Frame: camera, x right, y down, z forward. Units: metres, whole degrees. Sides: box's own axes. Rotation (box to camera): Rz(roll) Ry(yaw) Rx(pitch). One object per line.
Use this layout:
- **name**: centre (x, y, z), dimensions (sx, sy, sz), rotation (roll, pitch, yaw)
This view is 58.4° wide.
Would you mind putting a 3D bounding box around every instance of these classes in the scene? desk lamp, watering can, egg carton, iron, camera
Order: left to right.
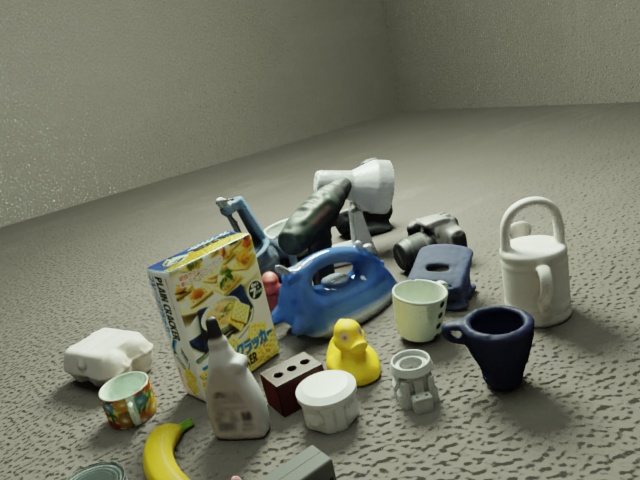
- **egg carton**: centre (-0.363, 0.203, 0.980), dimensions (0.149, 0.069, 0.107), rotation (0, 22, 32)
- **iron**: centre (0.033, 0.071, 1.016), dimensions (0.259, 0.141, 0.118), rotation (-22, 21, -29)
- **desk lamp**: centre (0.074, -0.064, 1.280), dimensions (0.203, 0.214, 0.117), rotation (-14, 18, -7)
- **camera**: centre (0.212, 0.002, 1.178), dimensions (0.137, 0.101, 0.142), rotation (-18, 19, -19)
- **watering can**: centre (0.327, 0.025, 0.889), dimensions (0.101, 0.194, 0.172), rotation (-16, 19, -12)

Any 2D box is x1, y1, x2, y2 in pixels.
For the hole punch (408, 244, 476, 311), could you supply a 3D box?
- **hole punch**: centre (0.214, 0.064, 1.006), dimensions (0.108, 0.091, 0.101), rotation (1, 22, 33)

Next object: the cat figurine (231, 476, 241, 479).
- **cat figurine**: centre (-0.101, 0.276, 0.523), dimensions (0.067, 0.118, 0.128), rotation (-1, 21, 28)

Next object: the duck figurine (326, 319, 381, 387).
- **duck figurine**: centre (0.043, 0.156, 0.845), dimensions (0.078, 0.086, 0.104), rotation (-18, 19, -20)

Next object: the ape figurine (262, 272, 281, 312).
- **ape figurine**: centre (-0.090, 0.104, 1.072), dimensions (0.078, 0.092, 0.076), rotation (-11, 18, 2)

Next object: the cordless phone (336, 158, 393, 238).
- **cordless phone**: centre (0.102, -0.105, 1.430), dimensions (0.148, 0.185, 0.094), rotation (-18, 19, -18)

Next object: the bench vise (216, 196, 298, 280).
- **bench vise**: centre (-0.141, -0.003, 1.219), dimensions (0.121, 0.220, 0.208), rotation (3, 23, 37)

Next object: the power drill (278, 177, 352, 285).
- **power drill**: centre (0.010, 0.004, 1.122), dimensions (0.075, 0.209, 0.230), rotation (1, 22, 34)

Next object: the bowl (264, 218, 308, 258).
- **bowl**: centre (-0.053, -0.002, 1.395), dimensions (0.167, 0.075, 0.167), rotation (-10, 18, 4)

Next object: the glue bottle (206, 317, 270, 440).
- **glue bottle**: centre (-0.118, 0.177, 0.739), dimensions (0.078, 0.173, 0.037), rotation (-6, 19, 16)

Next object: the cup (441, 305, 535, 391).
- **cup**: centre (0.221, 0.146, 0.750), dimensions (0.117, 0.095, 0.092), rotation (-4, 20, 22)
